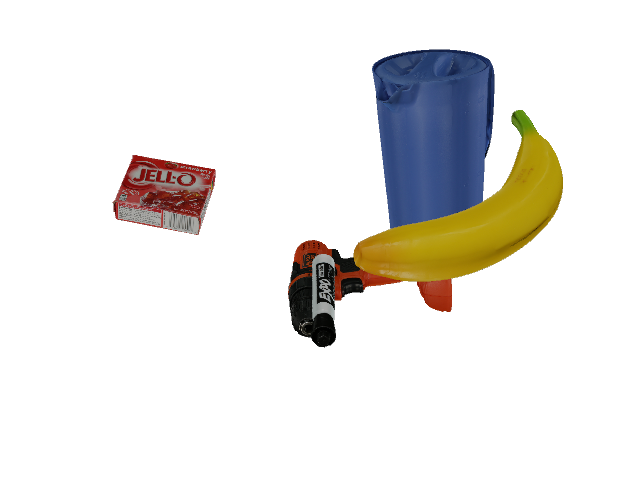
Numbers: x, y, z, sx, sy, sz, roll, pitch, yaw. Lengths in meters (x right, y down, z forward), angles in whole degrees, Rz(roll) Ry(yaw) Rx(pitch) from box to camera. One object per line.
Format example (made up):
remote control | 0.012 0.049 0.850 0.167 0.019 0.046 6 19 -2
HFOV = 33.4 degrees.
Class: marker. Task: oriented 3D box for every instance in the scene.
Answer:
marker | 0.002 0.046 0.839 0.020 0.020 0.121 0 27 0

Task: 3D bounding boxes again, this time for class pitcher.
pitcher | 0.141 -0.100 1.265 0.149 0.243 0.145 -4 25 1

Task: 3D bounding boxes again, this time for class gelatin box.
gelatin box | -0.158 -0.048 1.086 0.089 0.073 0.030 11 -44 1

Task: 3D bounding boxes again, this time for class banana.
banana | 0.101 -0.017 0.668 0.070 0.037 0.197 32 46 22

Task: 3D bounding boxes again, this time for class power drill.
power drill | 0.056 0.051 1.238 0.187 0.057 0.184 -2 28 2
